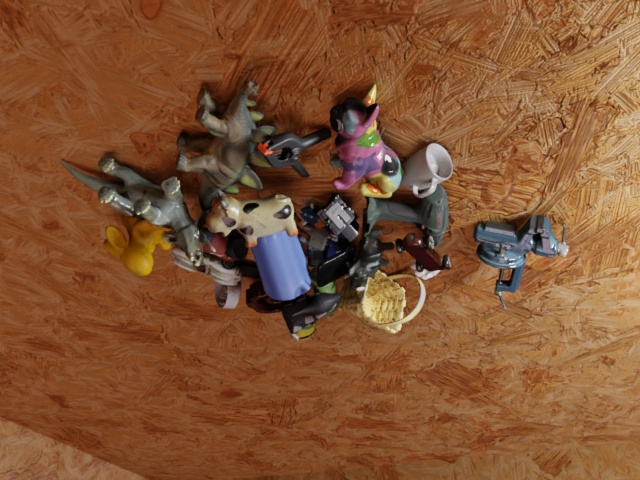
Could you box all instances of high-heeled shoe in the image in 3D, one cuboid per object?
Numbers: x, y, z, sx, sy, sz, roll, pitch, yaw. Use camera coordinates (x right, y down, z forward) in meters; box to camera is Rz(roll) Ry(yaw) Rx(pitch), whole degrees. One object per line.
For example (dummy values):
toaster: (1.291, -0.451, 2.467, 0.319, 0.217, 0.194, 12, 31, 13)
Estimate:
high-heeled shoe: (-0.028, 0.201, 1.545, 0.145, 0.086, 0.248, -22, 171, -15)

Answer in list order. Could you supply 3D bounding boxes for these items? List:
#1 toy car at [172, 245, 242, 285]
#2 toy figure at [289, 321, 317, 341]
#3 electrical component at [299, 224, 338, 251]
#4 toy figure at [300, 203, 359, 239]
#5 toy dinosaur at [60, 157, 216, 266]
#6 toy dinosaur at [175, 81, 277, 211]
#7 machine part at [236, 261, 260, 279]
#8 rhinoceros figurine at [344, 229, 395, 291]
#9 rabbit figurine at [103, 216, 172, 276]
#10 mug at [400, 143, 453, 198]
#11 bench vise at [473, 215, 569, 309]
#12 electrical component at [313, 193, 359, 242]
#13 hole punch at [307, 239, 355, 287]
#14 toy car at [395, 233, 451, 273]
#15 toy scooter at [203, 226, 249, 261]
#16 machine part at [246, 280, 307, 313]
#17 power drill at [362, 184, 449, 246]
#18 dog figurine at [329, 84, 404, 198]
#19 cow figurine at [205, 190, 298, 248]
toy car: (-0.306, 0.066, 1.454, 0.202, 0.056, 0.073, 22, 141, 4)
toy figure: (-0.047, 0.254, 1.681, 0.089, 0.082, 0.180, 9, 138, -11)
electrical component: (-0.003, -0.004, 1.364, 0.094, 0.021, 0.063, 21, 99, 10)
toy figure: (0.020, -0.047, 1.318, 0.154, 0.064, 0.058, 22, 173, -16)
toy dinosaur: (-0.395, -0.083, 1.231, 0.405, 0.131, 0.192, 27, 162, 23)
toy dinosaur: (-0.205, -0.171, 1.144, 0.198, 0.105, 0.471, 16, 146, -22)
machine part: (-0.216, 0.079, 1.507, 0.139, 0.039, 0.084, 14, 135, -12)
rhinoceros figurine: (0.122, 0.059, 1.392, 0.112, 0.073, 0.190, -26, 148, -33)
rabbit figurine: (-0.446, 0.005, 1.321, 0.162, 0.173, 0.122, 14, 144, -20)
mug: (0.221, -0.139, 1.159, 0.081, 0.109, 0.107, 16, 156, -30)
bench vise: (0.489, 0.046, 1.341, 0.224, 0.129, 0.240, 6, 124, 9)
electrical component: (0.048, -0.045, 1.272, 0.075, 0.048, 0.119, -40, 102, -7)
hole punch: (0.026, 0.048, 1.430, 0.116, 0.092, 0.142, -22, 142, -18)
toy car: (0.258, 0.032, 1.326, 0.089, 0.053, 0.202, -12, 153, 28)
toy scooter: (-0.283, 0.007, 1.384, 0.135, 0.075, 0.183, 1, 166, 40)
machine part: (-0.126, 0.157, 1.553, 0.179, 0.056, 0.179, -8, 155, -4)
power drill: (0.206, -0.047, 1.288, 0.207, 0.086, 0.231, 5, 150, 4)
dog figurine: (0.102, -0.199, 1.088, 0.192, 0.108, 0.219, 11, 138, -8)
cow figurine: (-0.153, -0.054, 1.180, 0.195, 0.086, 0.127, -12, 123, -9)
